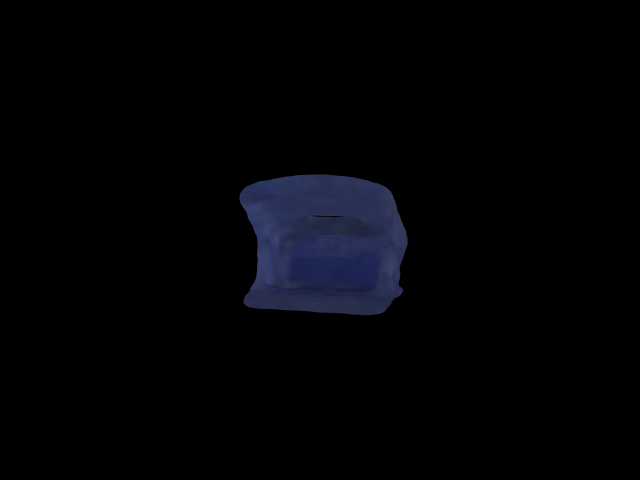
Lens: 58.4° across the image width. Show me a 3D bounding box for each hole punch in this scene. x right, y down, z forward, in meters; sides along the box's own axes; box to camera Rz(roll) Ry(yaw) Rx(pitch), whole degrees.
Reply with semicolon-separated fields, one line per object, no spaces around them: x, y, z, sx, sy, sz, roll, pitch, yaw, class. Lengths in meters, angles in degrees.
0.004;0.001;0.400;0.108;0.091;0.101;1;5;16;hole punch
